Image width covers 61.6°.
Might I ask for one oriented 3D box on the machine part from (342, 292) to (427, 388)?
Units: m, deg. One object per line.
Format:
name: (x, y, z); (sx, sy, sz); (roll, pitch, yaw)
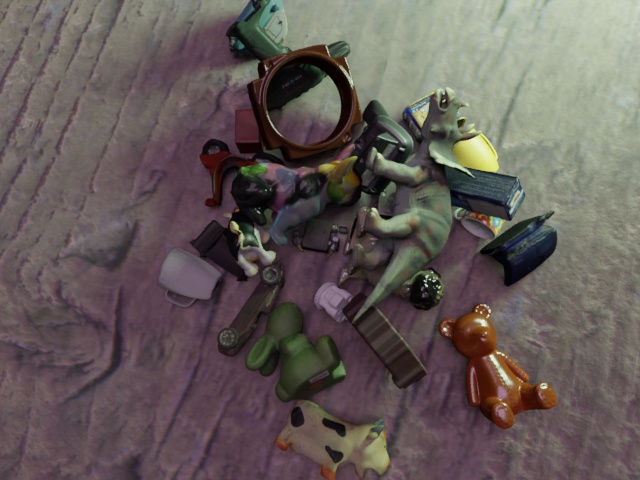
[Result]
machine part: (0.108, 0.175, 0.933); (0.056, 0.179, 0.179); (-38, 76, -3)

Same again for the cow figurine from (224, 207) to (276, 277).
cow figurine: (-0.144, -0.019, 1.009); (0.068, 0.098, 0.167); (-31, 40, 9)

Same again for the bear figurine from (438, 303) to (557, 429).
bear figurine: (0.300, 0.210, 0.937); (0.120, 0.132, 0.196); (-18, 80, -9)

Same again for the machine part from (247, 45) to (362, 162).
machine part: (-0.029, -0.268, 1.060); (0.201, 0.087, 0.200); (-18, 102, -9)

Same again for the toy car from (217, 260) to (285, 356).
toy car: (-0.121, 0.129, 1.005); (0.053, 0.089, 0.202); (32, 78, 12)

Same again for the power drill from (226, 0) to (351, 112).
power drill: (-0.074, -0.397, 1.109); (0.232, 0.207, 0.086); (-42, 32, 1)

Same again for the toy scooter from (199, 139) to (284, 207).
toy scooter: (-0.166, -0.119, 1.082); (0.184, 0.075, 0.135); (16, 82, 8)

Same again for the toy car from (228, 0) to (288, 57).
toy car: (-0.124, -0.456, 1.157); (0.103, 0.109, 0.161); (34, 88, -6)

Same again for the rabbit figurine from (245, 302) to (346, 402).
rabbit figurine: (-0.051, 0.201, 0.986); (0.159, 0.121, 0.170); (-31, 57, 2)

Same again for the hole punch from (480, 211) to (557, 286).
hole punch: (0.376, 0.020, 0.991); (0.142, 0.115, 0.092); (-32, 83, -4)

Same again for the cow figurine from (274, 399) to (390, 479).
cow figurine: (0.032, 0.348, 0.941); (0.195, 0.085, 0.127); (27, 85, 11)

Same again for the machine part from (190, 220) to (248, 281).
machine part: (-0.187, 0.024, 1.064); (0.139, 0.039, 0.084); (42, 76, 15)

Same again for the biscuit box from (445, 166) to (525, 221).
biscuit box: (0.272, -0.097, 1.003); (0.203, 0.059, 0.063); (22, 74, 43)

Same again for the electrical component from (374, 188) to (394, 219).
electrical component: (0.140, -0.064, 1.073); (0.063, 0.021, 0.094); (6, 76, 6)

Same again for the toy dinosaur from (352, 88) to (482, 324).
toy dinosaur: (0.165, -0.046, 0.919); (0.192, 0.131, 0.404); (10, 83, -4)

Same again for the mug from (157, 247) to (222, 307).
mug: (-0.251, 0.082, 1.035); (0.107, 0.081, 0.109); (22, 102, 3)

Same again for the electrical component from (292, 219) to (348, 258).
electrical component: (-0.003, -0.004, 1.054); (0.102, 0.045, 0.078); (16, 78, 8)

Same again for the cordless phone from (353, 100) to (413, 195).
cordless phone: (0.098, -0.194, 1.080); (0.088, 0.146, 0.184); (17, 34, -27)

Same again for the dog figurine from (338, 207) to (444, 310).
dog figurine: (0.145, 0.033, 1.018); (0.191, 0.121, 0.172); (14, 80, -7)

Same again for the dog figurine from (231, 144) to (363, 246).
dog figurine: (-0.031, -0.108, 0.984); (0.219, 0.108, 0.191); (-40, 108, 17)
